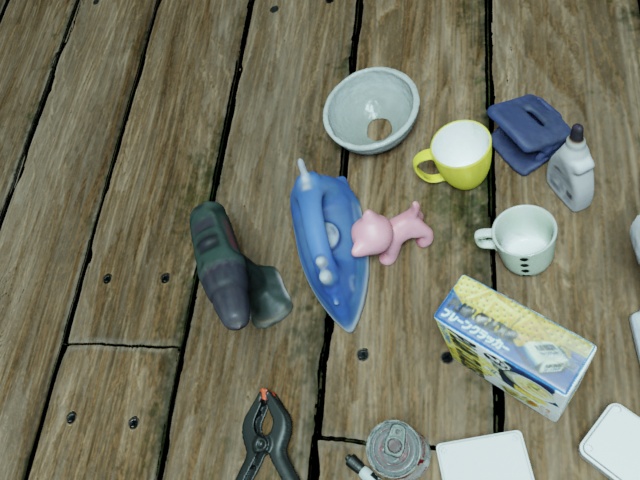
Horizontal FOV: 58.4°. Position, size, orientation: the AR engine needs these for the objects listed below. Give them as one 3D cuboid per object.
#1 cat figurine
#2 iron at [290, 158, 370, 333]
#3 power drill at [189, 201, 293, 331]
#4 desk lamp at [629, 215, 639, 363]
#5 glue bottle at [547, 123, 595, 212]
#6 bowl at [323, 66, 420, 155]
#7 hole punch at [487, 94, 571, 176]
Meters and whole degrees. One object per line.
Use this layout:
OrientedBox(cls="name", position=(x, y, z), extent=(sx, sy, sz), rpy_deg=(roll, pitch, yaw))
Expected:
OrientedBox(cls="cat figurine", position=(0.101, -0.016, 0.867), extent=(0.128, 0.118, 0.067), rpy_deg=(-31, 60, 4))
OrientedBox(cls="iron", position=(0.008, 0.003, 0.877), extent=(0.118, 0.142, 0.258), rpy_deg=(-17, 62, 11))
OrientedBox(cls="power drill", position=(-0.118, 0.058, 0.857), extent=(0.075, 0.209, 0.229), rpy_deg=(-30, 60, 4))
OrientedBox(cls="desk lamp", position=(0.433, 0.072, 0.658), extent=(0.117, 0.214, 0.203), rpy_deg=(-8, 64, 16))
OrientedBox(cls="glue bottle", position=(0.350, -0.107, 0.792), extent=(0.037, 0.173, 0.078), rpy_deg=(-30, 60, 4))
OrientedBox(cls="bowl", position=(0.093, -0.209, 0.983), extent=(0.167, 0.075, 0.167), rpy_deg=(-7, 64, 16))
OrientedBox(cls="hole punch", position=(0.320, -0.175, 0.880), extent=(0.101, 0.091, 0.108), rpy_deg=(-34, 60, 2))
